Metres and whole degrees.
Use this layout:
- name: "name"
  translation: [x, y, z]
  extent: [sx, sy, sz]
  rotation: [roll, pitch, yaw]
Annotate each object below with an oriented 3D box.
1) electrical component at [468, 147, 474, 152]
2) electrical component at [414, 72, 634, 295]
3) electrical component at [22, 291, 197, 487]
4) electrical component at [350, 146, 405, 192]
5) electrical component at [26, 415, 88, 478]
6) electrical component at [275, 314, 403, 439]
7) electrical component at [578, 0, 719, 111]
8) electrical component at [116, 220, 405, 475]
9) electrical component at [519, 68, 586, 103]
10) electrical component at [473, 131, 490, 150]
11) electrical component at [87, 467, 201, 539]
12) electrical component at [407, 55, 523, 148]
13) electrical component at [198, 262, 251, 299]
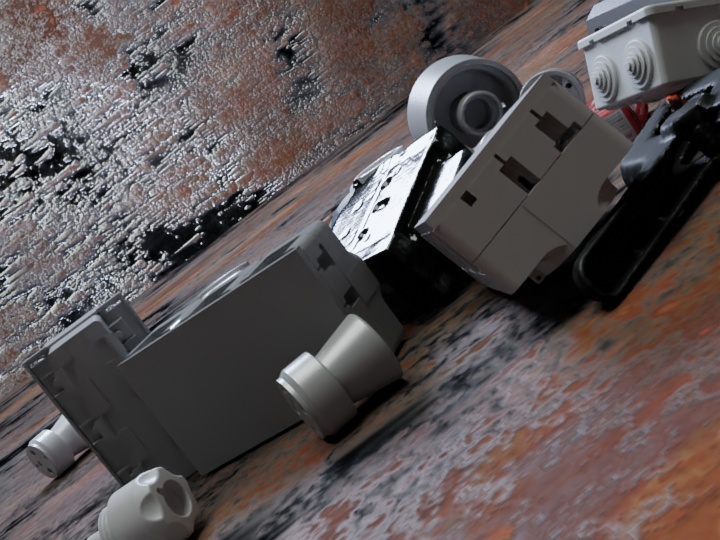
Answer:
- name: "electrical component"
  translation: [0.062, -0.065, 0.870]
  extent: [0.078, 0.058, 0.057]
  rotation: [-63, 6, 0]
- name: "electrical component"
  translation: [0.082, -0.038, 0.564]
  extent: [0.089, 0.062, 0.150]
  rotation: [-51, 0, 1]
- name: "electrical component"
  translation: [-0.154, 0.087, 0.714]
  extent: [0.079, 0.121, 0.063]
  rotation: [-37, 12, -8]
- name: "electrical component"
  translation: [0.034, -0.082, 1.070]
  extent: [0.054, 0.059, 0.095]
  rotation: [-40, 10, -23]
- name: "electrical component"
  translation: [-0.291, 0.170, 1.051]
  extent: [0.045, 0.045, 0.055]
  rotation: [-26, 14, 48]
- name: "electrical component"
  translation: [-0.011, 0.057, 0.578]
  extent: [0.055, 0.045, 0.045]
  rotation: [-39, 10, -14]
- name: "electrical component"
  translation: [0.198, -0.135, 0.669]
  extent: [0.100, 0.048, 0.100]
  rotation: [-12, 1, -16]
- name: "electrical component"
  translation: [-0.059, 0.047, 0.663]
  extent: [0.150, 0.089, 0.061]
  rotation: [-32, 10, 25]
- name: "electrical component"
  translation: [0.165, -0.145, 0.918]
  extent: [0.055, 0.055, 0.047]
  rotation: [-33, 6, 20]
- name: "electrical component"
  translation: [0.106, -0.088, 0.895]
  extent: [0.044, 0.044, 0.065]
  rotation: [-40, 5, -23]
- name: "electrical component"
  translation: [-0.121, 0.138, 0.584]
  extent: [0.062, 0.043, 0.043]
  rotation: [-35, 9, 19]
- name: "electrical component"
  translation: [0.103, -0.144, 0.991]
  extent: [0.108, 0.108, 0.060]
  rotation: [-37, 15, -4]
- name: "electrical component"
  translation: [-0.105, 0.032, 0.958]
  extent: [0.054, 0.059, 0.095]
  rotation: [-36, -1, 1]
